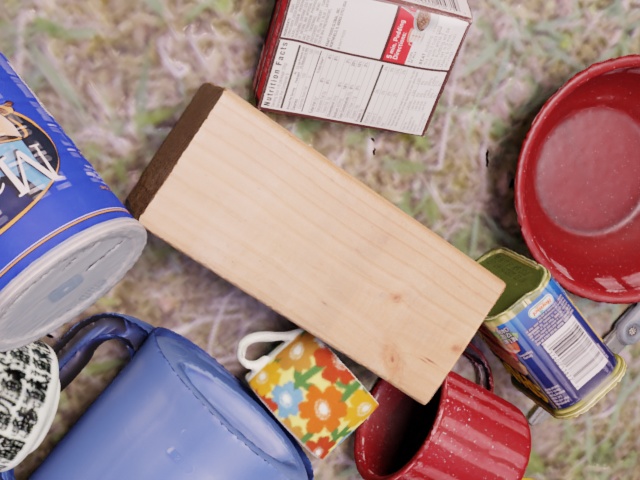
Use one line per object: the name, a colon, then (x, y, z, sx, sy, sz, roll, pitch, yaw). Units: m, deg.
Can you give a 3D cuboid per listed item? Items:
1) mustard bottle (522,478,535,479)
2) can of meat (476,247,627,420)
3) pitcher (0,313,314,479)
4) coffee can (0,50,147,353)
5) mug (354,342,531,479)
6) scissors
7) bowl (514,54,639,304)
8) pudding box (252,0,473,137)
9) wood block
mustard bottle: (0.150, 0.214, 0.671, 0.096, 0.192, 0.058, -6, 102, -13)
can of meat: (0.136, 0.057, 0.686, 0.057, 0.102, 0.084, -40, 105, -3)
pitcher: (-0.135, 0.172, 0.639, 0.243, 0.149, 0.145, -46, 122, 2)
coffee can: (-0.174, -0.026, 0.566, 0.103, 0.103, 0.140, -39, 80, -4)
mug: (0.084, 0.119, 0.699, 0.081, 0.093, 0.117, 29, 57, -22)
scissors: (0.237, 0.067, 0.756, 0.096, 0.016, 0.202, 31, 93, -17)
bowl: (0.193, -0.042, 0.703, 0.162, 0.055, 0.162, -3, 101, -13)
pudding box: (0.023, -0.114, 0.639, 0.113, 0.039, 0.090, 10, 130, -14)
wood block: (-0.004, 0.000, 0.646, 0.206, 0.091, 0.090, 33, 91, -17)
